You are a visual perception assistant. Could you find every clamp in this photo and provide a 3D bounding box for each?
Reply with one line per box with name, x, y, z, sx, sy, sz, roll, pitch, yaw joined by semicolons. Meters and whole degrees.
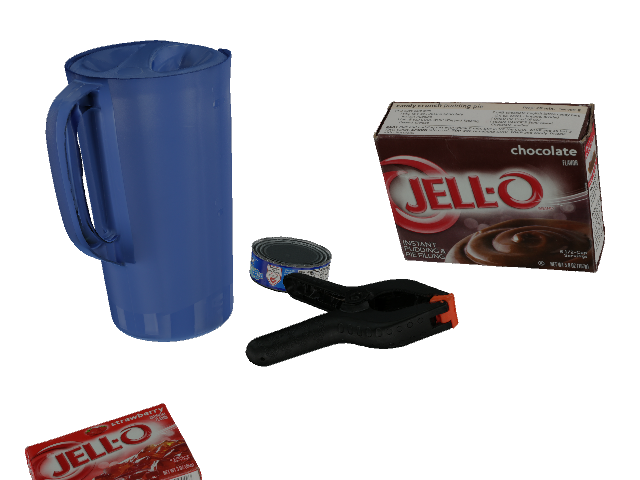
clamp;0.023;0.066;0.878;0.172;0.039;0.120;-1;36;28

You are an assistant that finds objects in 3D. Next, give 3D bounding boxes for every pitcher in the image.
pitcher;-0.141;-0.038;0.893;0.149;0.243;0.145;-6;23;-9

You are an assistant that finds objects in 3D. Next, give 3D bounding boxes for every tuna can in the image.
tuna can;-0.033;0.026;1.137;0.086;0.034;0.086;7;19;-3

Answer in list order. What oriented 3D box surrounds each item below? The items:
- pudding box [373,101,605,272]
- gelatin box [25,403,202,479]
pudding box;0.092;-0.029;0.574;0.114;0.090;0.039;2;44;23
gelatin box;-0.121;0.136;0.621;0.089;0.030;0.073;-15;28;-19
